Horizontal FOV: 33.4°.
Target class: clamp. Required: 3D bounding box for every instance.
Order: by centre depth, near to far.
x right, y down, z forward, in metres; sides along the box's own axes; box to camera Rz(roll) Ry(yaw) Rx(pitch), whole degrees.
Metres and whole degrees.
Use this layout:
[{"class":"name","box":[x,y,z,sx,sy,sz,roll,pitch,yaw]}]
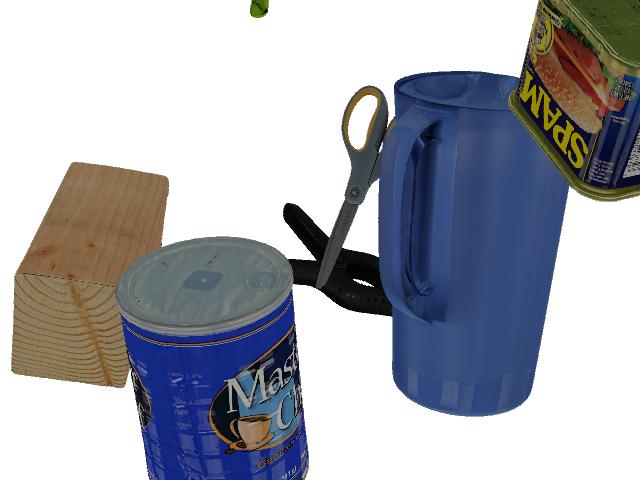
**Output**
[{"class":"clamp","box":[0.008,0.036,1.195,0.210,0.036,0.164,28,35,18]}]

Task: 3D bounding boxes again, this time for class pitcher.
[{"class":"pitcher","box":[0.106,0.004,0.777,0.149,0.243,0.145,1,19,-4]}]

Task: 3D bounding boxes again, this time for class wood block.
[{"class":"wood block","box":[-0.185,0.021,0.883,0.090,0.091,0.206,9,27,-5]}]

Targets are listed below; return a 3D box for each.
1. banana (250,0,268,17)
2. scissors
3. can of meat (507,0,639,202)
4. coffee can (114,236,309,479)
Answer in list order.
[{"class":"banana","box":[-0.101,-0.192,0.682,0.198,0.069,0.037,19,-34,29]},{"class":"scissors","box":[0.053,-0.049,1.005,0.096,0.202,0.016,4,-13,8]},{"class":"can of meat","box":[0.148,-0.086,0.562,0.057,0.084,0.102,-12,48,-17]},{"class":"coffee can","box":[-0.062,0.083,0.646,0.103,0.140,0.103,-4,28,2]}]
